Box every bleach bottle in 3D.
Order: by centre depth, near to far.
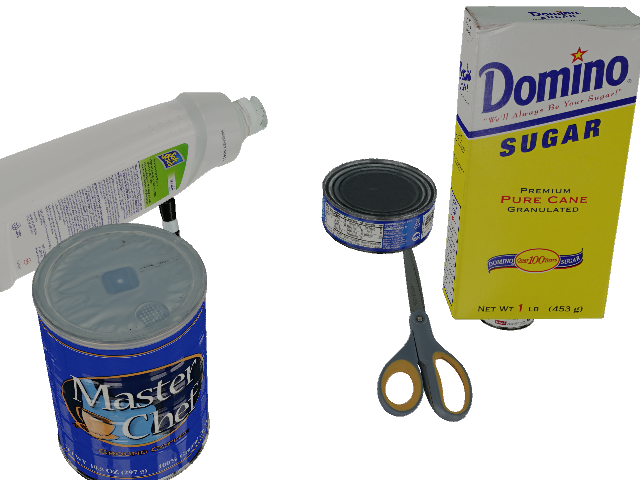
[{"bbox_3d":[-0.157,-0.052,0.846,0.250,0.068,0.103,-25,-28,-21],"label":"bleach bottle"}]

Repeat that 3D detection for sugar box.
[{"bbox_3d":[0.123,-0.041,0.604,0.093,0.176,0.048,-1,27,-4],"label":"sugar box"}]

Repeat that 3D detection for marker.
[{"bbox_3d":[-0.163,0.005,1.184,0.020,0.121,0.020,-5,26,2],"label":"marker"}]

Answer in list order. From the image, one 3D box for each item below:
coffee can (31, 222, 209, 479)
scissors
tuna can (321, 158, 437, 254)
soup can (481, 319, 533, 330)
[{"bbox_3d":[-0.122,0.074,0.678,0.103,0.140,0.103,2,42,-2],"label":"coffee can"},{"bbox_3d":[0.080,0.089,1.027,0.096,0.202,0.016,-15,-34,-13],"label":"scissors"},{"bbox_3d":[0.044,-0.026,0.804,0.086,0.034,0.086,2,34,-1],"label":"tuna can"},{"bbox_3d":[0.209,0.039,1.175,0.068,0.102,0.068,0,29,0],"label":"soup can"}]
